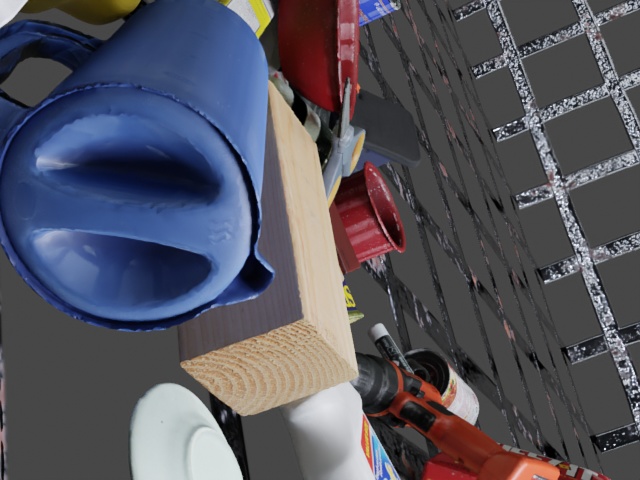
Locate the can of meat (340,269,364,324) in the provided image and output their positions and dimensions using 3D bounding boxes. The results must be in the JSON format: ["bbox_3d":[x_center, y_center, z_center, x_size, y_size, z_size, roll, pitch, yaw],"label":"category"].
[{"bbox_3d":[-0.014,0.036,0.866,0.084,0.057,0.102,67,15,8],"label":"can of meat"}]

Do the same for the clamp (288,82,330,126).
[{"bbox_3d":[-0.007,-0.118,1.003,0.120,0.039,0.171,7,91,-62],"label":"clamp"}]

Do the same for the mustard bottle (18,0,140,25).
[{"bbox_3d":[-0.157,-0.188,0.683,0.096,0.058,0.191,69,16,0],"label":"mustard bottle"}]

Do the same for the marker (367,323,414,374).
[{"bbox_3d":[0.084,0.135,1.063,0.121,0.020,0.020,57,9,29],"label":"marker"}]

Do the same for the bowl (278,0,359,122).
[{"bbox_3d":[-0.001,-0.178,0.884,0.162,0.055,0.162,2,90,-83],"label":"bowl"}]

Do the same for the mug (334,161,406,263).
[{"bbox_3d":[0.030,-0.018,1.031,0.093,0.082,0.117,69,16,4],"label":"mug"}]

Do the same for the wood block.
[{"bbox_3d":[-0.044,0.003,0.742,0.090,0.091,0.206,50,23,-49],"label":"wood block"}]

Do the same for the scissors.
[{"bbox_3d":[0.010,-0.063,0.831,0.016,0.096,0.201,26,0,7],"label":"scissors"}]

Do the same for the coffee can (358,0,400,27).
[{"bbox_3d":[0.004,-0.273,1.177,0.102,0.140,0.103,57,19,-33],"label":"coffee can"}]

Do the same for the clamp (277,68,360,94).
[{"bbox_3d":[-0.016,-0.209,1.096,0.209,0.036,0.164,32,41,-60],"label":"clamp"}]

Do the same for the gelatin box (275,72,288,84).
[{"bbox_3d":[-0.038,-0.143,1.070,0.073,0.030,0.089,72,17,7],"label":"gelatin box"}]

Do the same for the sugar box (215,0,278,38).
[{"bbox_3d":[-0.088,-0.160,0.811,0.048,0.093,0.176,63,17,-17],"label":"sugar box"}]

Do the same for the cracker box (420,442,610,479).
[{"bbox_3d":[0.196,0.257,1.057,0.213,0.164,0.072,8,97,-71],"label":"cracker box"}]

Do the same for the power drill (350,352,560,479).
[{"bbox_3d":[0.102,0.163,0.918,0.188,0.057,0.184,34,4,36],"label":"power drill"}]

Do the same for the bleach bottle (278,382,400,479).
[{"bbox_3d":[0.029,0.192,0.791,0.251,0.068,0.102,65,16,-3],"label":"bleach bottle"}]

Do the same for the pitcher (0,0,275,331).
[{"bbox_3d":[-0.100,-0.069,0.617,0.243,0.145,0.149,-87,167,-64],"label":"pitcher"}]

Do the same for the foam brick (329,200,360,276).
[{"bbox_3d":[-0.006,0.001,0.944,0.078,0.051,0.053,68,17,2],"label":"foam brick"}]

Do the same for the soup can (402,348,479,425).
[{"bbox_3d":[0.120,0.163,1.116,0.102,0.069,0.068,47,26,-52],"label":"soup can"}]
